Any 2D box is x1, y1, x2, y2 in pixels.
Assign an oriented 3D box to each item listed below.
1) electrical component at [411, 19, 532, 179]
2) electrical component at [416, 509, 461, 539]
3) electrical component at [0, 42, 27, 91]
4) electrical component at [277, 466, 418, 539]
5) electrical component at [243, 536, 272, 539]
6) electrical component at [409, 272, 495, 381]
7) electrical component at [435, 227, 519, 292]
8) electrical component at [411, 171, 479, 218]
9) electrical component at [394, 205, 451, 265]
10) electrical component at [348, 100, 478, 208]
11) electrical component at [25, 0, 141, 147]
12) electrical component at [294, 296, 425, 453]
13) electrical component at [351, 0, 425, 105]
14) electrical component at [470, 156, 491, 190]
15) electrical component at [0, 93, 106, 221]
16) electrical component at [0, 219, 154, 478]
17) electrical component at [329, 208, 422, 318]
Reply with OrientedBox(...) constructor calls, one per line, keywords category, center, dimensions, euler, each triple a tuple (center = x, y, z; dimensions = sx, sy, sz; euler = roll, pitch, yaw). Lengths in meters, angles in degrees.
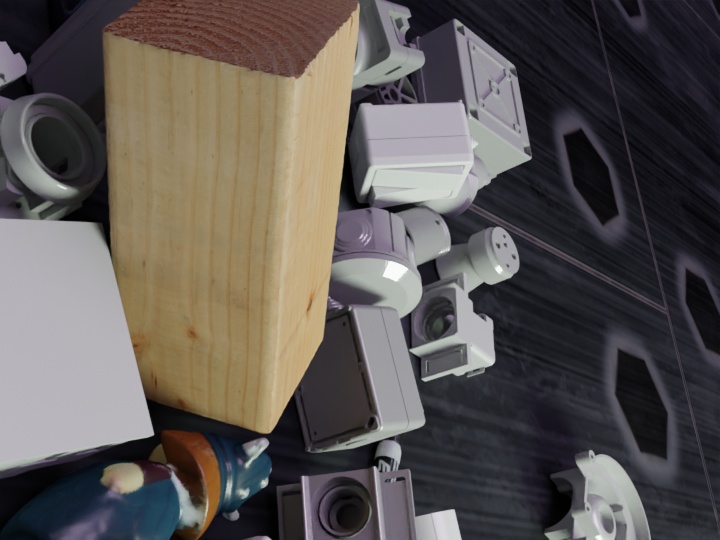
OrientedBox(category="electrical component", center=(0.100, -0.153, 0.977), dimensions=(0.109, 0.056, 0.108), euler=(24, 52, -47))
OrientedBox(category="electrical component", center=(0.050, 0.201, 0.702), dimensions=(0.043, 0.043, 0.081), euler=(9, 64, -53))
OrientedBox(category="electrical component", center=(-0.211, -0.089, 0.495), dimensions=(0.050, 0.056, 0.089), euler=(60, 33, -12))
OrientedBox(category="electrical component", center=(-0.002, 0.182, 0.614), dimensions=(0.063, 0.079, 0.121), euler=(67, 16, -64))
OrientedBox(category="electrical component", center=(-0.058, 0.191, 0.538), dimensions=(0.061, 0.061, 0.096), euler=(48, 37, -27))
OrientedBox(category="electrical component", center=(0.072, 0.048, 0.829), dimensions=(0.064, 0.042, 0.081), euler=(35, 45, -41))
OrientedBox(category="electrical component", center=(0.097, -0.007, 0.884), dimensions=(0.045, 0.055, 0.045), euler=(33, 45, -41))
OrientedBox(category="electrical component", center=(0.067, -0.069, 0.891), dimensions=(0.081, 0.043, 0.043), euler=(15, 59, -51))
OrientedBox(category="electrical component", center=(0.042, -0.025, 0.828), dimensions=(0.081, 0.043, 0.043), euler=(-20, 87, -58))
OrientedBox(category="electrical component", center=(0.044, -0.085, 0.811), dimensions=(0.096, 0.061, 0.061), euler=(-4, 68, -11))
OrientedBox(category="electrical component", center=(-0.108, -0.111, 0.601), dimensions=(0.109, 0.109, 0.056), euler=(10, 53, -53))
OrientedBox(category="electrical component", center=(-0.004, 0.063, 0.691), dimensions=(0.061, 0.062, 0.096), euler=(6, 66, -54))
OrientedBox(category="electrical component", center=(-0.008, -0.159, 0.795), dimensions=(0.056, 0.089, 0.050), euler=(-3, 74, -56))
OrientedBox(category="electrical component", center=(0.097, -0.085, 0.952), dimensions=(0.061, 0.035, 0.035), euler=(7, 65, -55))
OrientedBox(category="electrical component", center=(-0.165, -0.053, 0.537), dimensions=(0.058, 0.057, 0.078), euler=(14, 59, -51))
OrientedBox(category="electrical component", center=(-0.186, 0.037, 0.448), dimensions=(0.186, 0.060, 0.105), euler=(0, 71, -55))
OrientedBox(category="electrical component", center=(0.000, 0.000, 0.721), dimensions=(0.080, 0.080, 0.051), euler=(34, 40, -40))
